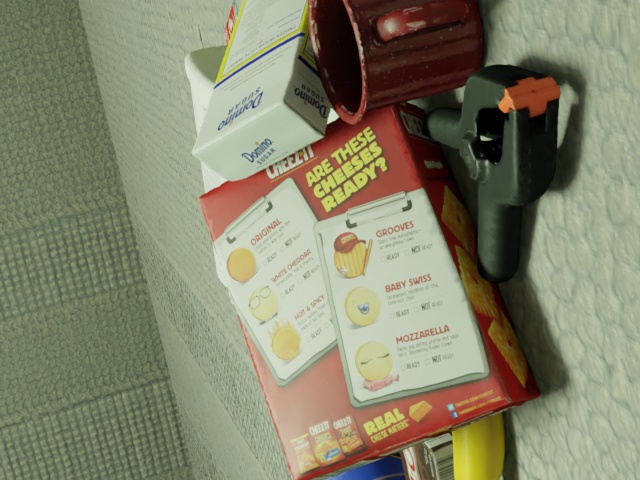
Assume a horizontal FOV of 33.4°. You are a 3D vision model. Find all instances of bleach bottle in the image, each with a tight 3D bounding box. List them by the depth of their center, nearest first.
[{"bbox_3d":[-0.080,-0.050,1.017,0.103,0.068,0.251,-125,29,-53],"label":"bleach bottle"}]

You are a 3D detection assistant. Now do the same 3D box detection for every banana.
[{"bbox_3d":[0.097,0.102,0.764,0.070,0.037,0.198,-24,86,57],"label":"banana"}]

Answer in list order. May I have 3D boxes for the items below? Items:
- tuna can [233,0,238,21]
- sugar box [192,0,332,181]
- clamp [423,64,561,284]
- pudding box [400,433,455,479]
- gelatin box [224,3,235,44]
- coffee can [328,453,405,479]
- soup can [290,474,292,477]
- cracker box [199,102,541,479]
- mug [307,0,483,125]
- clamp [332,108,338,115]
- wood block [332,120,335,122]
[{"bbox_3d":[-0.054,-0.206,1.023,0.086,0.033,0.086,165,90,-75],"label":"tuna can"},{"bbox_3d":[-0.026,-0.129,0.742,0.094,0.048,0.176,-23,43,40],"label":"sugar box"},{"bbox_3d":[0.097,-0.057,0.620,0.120,0.039,0.171,62,164,22],"label":"clamp"},{"bbox_3d":[0.097,0.195,0.870,0.090,0.039,0.113,-139,37,-66],"label":"pudding box"},{"bbox_3d":[-0.072,-0.194,1.105,0.073,0.030,0.089,132,120,-72],"label":"gelatin box"},{"bbox_3d":[0.029,0.203,1.003,0.103,0.102,0.140,92,157,-48],"label":"coffee can"},{"bbox_3d":[-0.004,0.234,1.224,0.102,0.068,0.068,90,159,-48],"label":"soup can"},{"bbox_3d":[0.029,0.035,0.719,0.072,0.164,0.214,8,-122,-61],"label":"cracker box"},{"bbox_3d":[0.049,-0.125,0.637,0.117,0.081,0.093,171,84,-76],"label":"mug"},{"bbox_3d":[-0.012,-0.172,0.897,0.210,0.036,0.164,-160,56,-68],"label":"clamp"},{"bbox_3d":[-0.006,0.001,0.904,0.091,0.090,0.206,51,160,15],"label":"wood block"}]
